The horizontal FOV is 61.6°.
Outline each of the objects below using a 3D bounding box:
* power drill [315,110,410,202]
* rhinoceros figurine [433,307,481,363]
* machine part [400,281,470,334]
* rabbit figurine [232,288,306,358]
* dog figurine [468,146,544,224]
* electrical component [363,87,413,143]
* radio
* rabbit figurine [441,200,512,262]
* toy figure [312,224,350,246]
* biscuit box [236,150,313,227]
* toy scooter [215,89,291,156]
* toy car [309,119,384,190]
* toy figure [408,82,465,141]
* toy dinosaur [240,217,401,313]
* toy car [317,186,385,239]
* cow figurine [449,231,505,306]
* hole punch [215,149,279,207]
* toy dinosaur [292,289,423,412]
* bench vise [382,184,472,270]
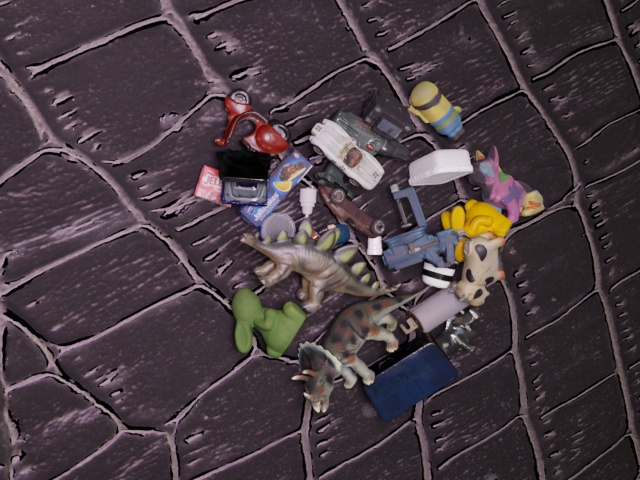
[{"bbox_3d":[0.098,-0.198,1.337,0.232,0.086,0.207,34,85,-17],"label":"power drill"},{"bbox_3d":[0.366,0.261,1.473,0.190,0.073,0.112,-36,94,-13],"label":"rhinoceros figurine"},{"bbox_3d":[0.321,0.182,1.444,0.243,0.079,0.079,-29,103,-18],"label":"machine part"},{"bbox_3d":[-0.140,0.189,1.272,0.170,0.121,0.159,34,88,-1],"label":"rabbit figurine"},{"bbox_3d":[0.505,-0.156,1.479,0.191,0.108,0.219,-22,98,-17],"label":"dog figurine"},{"bbox_3d":[0.167,-0.306,1.330,0.115,0.134,0.058,24,130,-20],"label":"electrical component"},{"bbox_3d":[0.224,0.349,1.386,0.230,0.073,0.131,-34,103,3],"label":"radio"},{"bbox_3d":[0.401,-0.023,1.433,0.162,0.122,0.173,46,71,-7],"label":"rabbit figurine"},{"bbox_3d":[-0.002,-0.002,1.323,0.154,0.058,0.064,-11,101,-18],"label":"toy figure"},{"bbox_3d":[-0.109,-0.121,1.273,0.059,0.063,0.202,43,78,-16],"label":"biscuit box"},{"bbox_3d":[-0.164,-0.245,1.239,0.184,0.075,0.135,39,79,-15],"label":"toy scooter"},{"bbox_3d":[0.062,-0.199,1.260,0.201,0.056,0.073,40,76,-14],"label":"toy car"},{"bbox_3d":[0.311,-0.337,1.403,0.180,0.089,0.082,43,71,-15],"label":"toy figure"},{"bbox_3d":[0.007,0.069,1.273,0.471,0.105,0.198,30,100,-37],"label":"toy dinosaur"},{"bbox_3d":[0.072,-0.066,1.322,0.202,0.089,0.053,35,80,-25],"label":"toy car"},{"bbox_3d":[0.399,0.083,1.370,0.127,0.086,0.194,-12,115,-12],"label":"cow figurine"},{"bbox_3d":[-0.166,-0.138,1.202,0.142,0.116,0.092,2,135,-1],"label":"hole punch"},{"bbox_3d":[0.083,0.238,1.344,0.192,0.131,0.405,40,73,-18],"label":"toy dinosaur"},{"bbox_3d":[0.246,-0.034,1.354,0.224,0.129,0.240,-19,87,13],"label":"bench vise"}]
